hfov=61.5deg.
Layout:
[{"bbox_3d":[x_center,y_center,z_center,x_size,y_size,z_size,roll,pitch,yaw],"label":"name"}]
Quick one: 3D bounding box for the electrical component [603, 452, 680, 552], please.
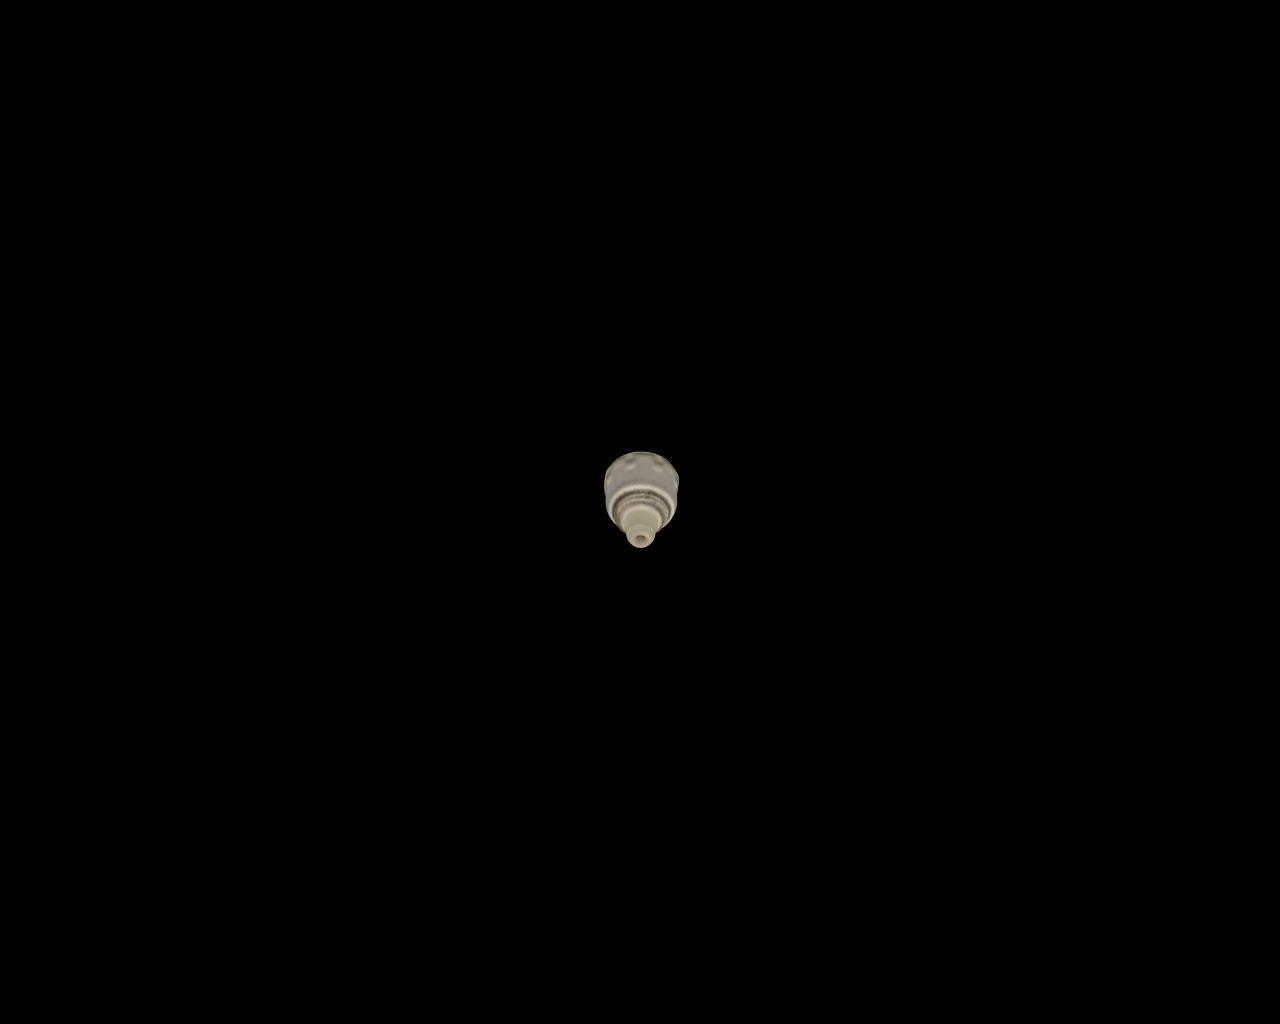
[{"bbox_3d":[0.001,-0.003,0.650,0.048,0.048,0.062,0,41,0],"label":"electrical component"}]
